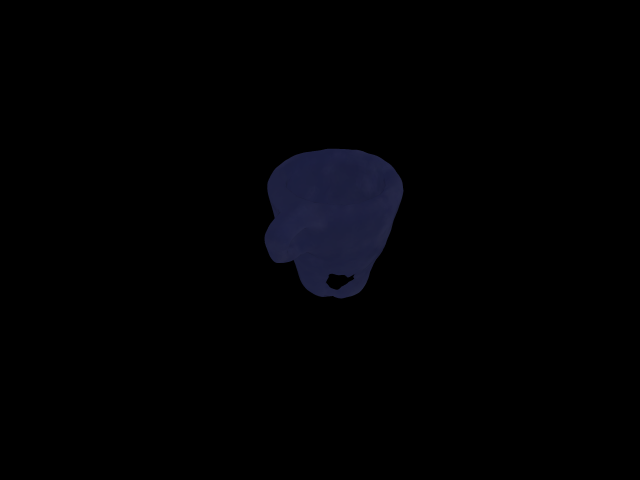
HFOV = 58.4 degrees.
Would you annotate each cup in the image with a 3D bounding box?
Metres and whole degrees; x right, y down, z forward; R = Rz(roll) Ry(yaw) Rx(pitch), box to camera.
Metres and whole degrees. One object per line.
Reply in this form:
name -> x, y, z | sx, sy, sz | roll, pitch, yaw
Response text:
cup -> 0.004, 0.001, 0.400 | 0.091, 0.095, 0.118 | 20, 40, 25
